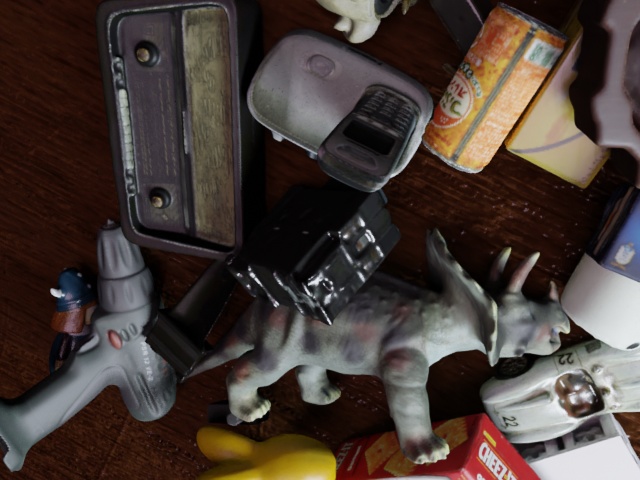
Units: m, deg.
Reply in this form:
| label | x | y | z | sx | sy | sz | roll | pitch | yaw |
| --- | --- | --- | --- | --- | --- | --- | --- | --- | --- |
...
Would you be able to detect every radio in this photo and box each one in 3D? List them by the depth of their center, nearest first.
| label | x | y | z | sx | sy | sz | roll | pitch | yaw |
| --- | --- | --- | --- | --- | --- | --- | --- | --- | --- |
| radio | -0.122 | -0.103 | 0.495 | 0.131 | 0.073 | 0.229 | 6 | 111 | 12 |

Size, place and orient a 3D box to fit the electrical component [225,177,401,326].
| label | x | y | z | sx | sy | sz | roll | pitch | yaw |
| --- | --- | --- | --- | --- | --- | --- | --- | --- | --- |
| electrical component | -0.001 | -0.001 | 0.469 | 0.115 | 0.134 | 0.058 | 9 | 141 | 47 |

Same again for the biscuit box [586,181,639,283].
| label | x | y | z | sx | sy | sz | roll | pitch | yaw |
| --- | --- | --- | --- | --- | --- | --- | --- | --- | --- |
| biscuit box | 0.290 | 0.027 | 0.351 | 0.203 | 0.059 | 0.062 | 24 | 104 | 12 |

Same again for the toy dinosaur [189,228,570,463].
| label | x | y | z | sx | sy | sz | roll | pitch | yaw |
| --- | --- | --- | --- | --- | --- | --- | --- | --- | --- |
| toy dinosaur | 0.019 | 0.081 | 0.512 | 0.405 | 0.131 | 0.192 | 2 | 91 | 22 |

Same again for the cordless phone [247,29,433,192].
| label | x | y | z | sx | sy | sz | roll | pitch | yaw |
| --- | --- | --- | --- | --- | --- | --- | --- | --- | --- |
| cordless phone | 0.004 | -0.090 | 0.408 | 0.147 | 0.184 | 0.088 | 28 | 119 | 2 |

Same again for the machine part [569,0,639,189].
| label | x | y | z | sx | sy | sz | roll | pitch | yaw |
| --- | --- | --- | --- | --- | --- | --- | --- | --- | --- |
| machine part | 0.236 | -0.110 | 0.308 | 0.179 | 0.056 | 0.179 | 2 | 114 | 4 |

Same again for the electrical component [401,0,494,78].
| label | x | y | z | sx | sy | sz | roll | pitch | yaw |
| --- | --- | --- | --- | --- | --- | --- | --- | --- | --- |
| electrical component | 0.103 | -0.170 | 0.412 | 0.045 | 0.078 | 0.102 | -30 | 110 | 34 |

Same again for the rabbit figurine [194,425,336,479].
| label | x | y | z | sx | sy | sz | roll | pitch | yaw |
| --- | --- | --- | --- | --- | --- | --- | --- | --- | --- |
| rabbit figurine | -0.061 | 0.249 | 0.562 | 0.162 | 0.122 | 0.173 | 32 | 126 | -21 |

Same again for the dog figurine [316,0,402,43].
| label | x | y | z | sx | sy | sz | roll | pitch | yaw |
| --- | --- | --- | --- | --- | --- | --- | --- | --- | --- |
| dog figurine | -0.016 | -0.262 | 0.407 | 0.191 | 0.121 | 0.172 | 27 | 112 | 18 |

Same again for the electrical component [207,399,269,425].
| label | x | y | z | sx | sy | sz | roll | pitch | yaw |
| --- | --- | --- | --- | --- | --- | --- | --- | --- | --- |
| electrical component | -0.092 | 0.188 | 0.590 | 0.063 | 0.094 | 0.021 | -3 | 81 | 14 |

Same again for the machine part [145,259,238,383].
| label | x | y | z | sx | sy | sz | roll | pitch | yaw |
| --- | --- | --- | --- | --- | --- | --- | --- | --- | --- |
| machine part | -0.120 | 0.068 | 0.547 | 0.084 | 0.039 | 0.139 | 38 | 91 | 33 |

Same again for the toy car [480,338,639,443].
| label | x | y | z | sx | sy | sz | roll | pitch | yaw |
| --- | --- | --- | --- | --- | --- | --- | --- | --- | --- |
| toy car | 0.251 | 0.130 | 0.499 | 0.202 | 0.056 | 0.073 | -26 | 102 | 22 |

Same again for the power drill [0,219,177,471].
| label | x | y | z | sx | sy | sz | roll | pitch | yaw |
| --- | --- | --- | --- | --- | --- | --- | --- | --- | --- |
| power drill | -0.255 | 0.117 | 0.556 | 0.086 | 0.207 | 0.231 | 12 | 126 | 42 |

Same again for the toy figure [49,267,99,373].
| label | x | y | z | sx | sy | sz | roll | pitch | yaw |
| --- | --- | --- | --- | --- | --- | --- | --- | --- | --- |
| toy figure | -0.280 | 0.105 | 0.621 | 0.058 | 0.064 | 0.154 | 3 | 110 | -25 |

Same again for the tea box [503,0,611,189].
| label | x | y | z | sx | sy | sz | roll | pitch | yaw |
| --- | --- | --- | --- | --- | --- | --- | --- | --- | --- |
| tea box | 0.206 | -0.133 | 0.389 | 0.068 | 0.098 | 0.169 | 29 | 116 | 2 |
